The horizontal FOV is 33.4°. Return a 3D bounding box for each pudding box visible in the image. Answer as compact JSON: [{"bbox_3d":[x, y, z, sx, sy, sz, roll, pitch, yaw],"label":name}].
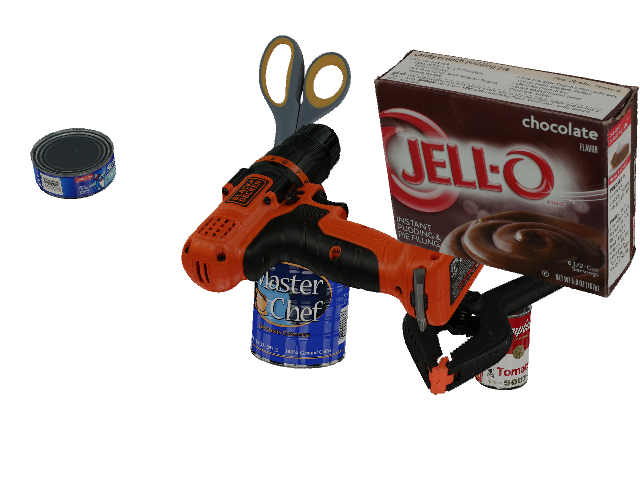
[{"bbox_3d":[0.083,-0.032,0.478,0.114,0.090,0.039,14,43,32],"label":"pudding box"}]

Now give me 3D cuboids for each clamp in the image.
[{"bbox_3d":[0.120,0.059,0.952,0.165,0.036,0.209,14,35,21],"label":"clamp"}]

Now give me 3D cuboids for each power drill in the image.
[{"bbox_3d":[0.023,-0.016,0.738,0.188,0.057,0.184,11,42,26],"label":"power drill"}]

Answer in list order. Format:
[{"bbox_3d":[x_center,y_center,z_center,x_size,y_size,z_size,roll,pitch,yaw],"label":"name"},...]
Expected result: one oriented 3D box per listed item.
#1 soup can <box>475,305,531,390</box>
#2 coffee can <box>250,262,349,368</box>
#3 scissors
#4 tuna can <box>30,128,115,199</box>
[{"bbox_3d":[0.228,0.128,1.337,0.068,0.102,0.068,-1,19,0],"label":"soup can"},{"bbox_3d":[-0.020,0.051,1.123,0.103,0.140,0.103,3,14,-1],"label":"coffee can"},{"bbox_3d":[-0.016,-0.094,1.007,0.096,0.202,0.016,-4,-2,6],"label":"scissors"},{"bbox_3d":[-0.259,-0.081,1.124,0.086,0.034,0.086,1,40,-1],"label":"tuna can"}]
